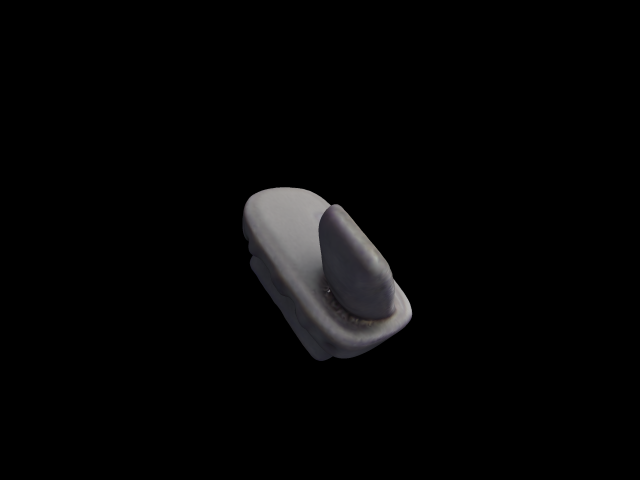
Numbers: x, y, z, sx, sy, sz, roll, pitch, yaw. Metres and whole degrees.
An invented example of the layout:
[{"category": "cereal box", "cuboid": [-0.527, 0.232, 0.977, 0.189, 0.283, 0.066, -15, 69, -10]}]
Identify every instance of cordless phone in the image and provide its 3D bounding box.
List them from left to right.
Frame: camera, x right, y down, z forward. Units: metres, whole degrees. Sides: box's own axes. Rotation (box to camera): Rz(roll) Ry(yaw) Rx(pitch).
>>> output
[{"category": "cordless phone", "cuboid": [0.004, 0.001, 0.400, 0.094, 0.185, 0.147, -36, 71, -14]}]
